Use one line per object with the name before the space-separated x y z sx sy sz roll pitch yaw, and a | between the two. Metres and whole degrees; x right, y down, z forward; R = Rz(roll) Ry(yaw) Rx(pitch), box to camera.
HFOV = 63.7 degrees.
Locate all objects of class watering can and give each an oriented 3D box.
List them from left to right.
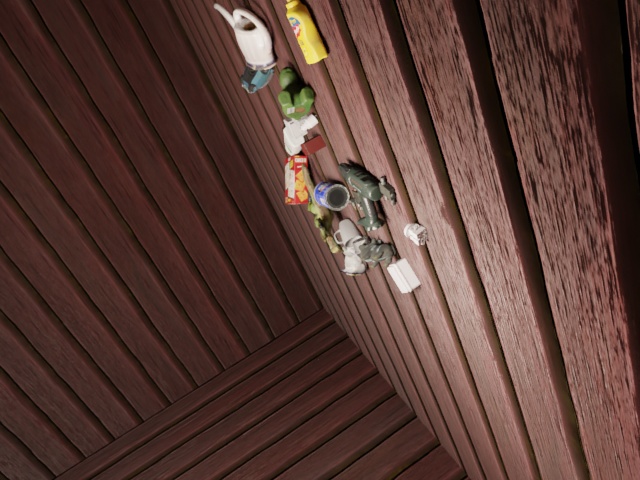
watering can | -0.267 -0.752 1.893 0.353 0.105 0.219 40 159 40

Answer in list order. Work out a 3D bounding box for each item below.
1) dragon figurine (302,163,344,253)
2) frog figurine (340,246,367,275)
dragon figurine | 0.007 -0.110 2.177 0.248 0.122 0.403 -103 -13 -59
frog figurine | 0.154 0.077 2.335 0.137 0.123 0.159 -166 83 -86
